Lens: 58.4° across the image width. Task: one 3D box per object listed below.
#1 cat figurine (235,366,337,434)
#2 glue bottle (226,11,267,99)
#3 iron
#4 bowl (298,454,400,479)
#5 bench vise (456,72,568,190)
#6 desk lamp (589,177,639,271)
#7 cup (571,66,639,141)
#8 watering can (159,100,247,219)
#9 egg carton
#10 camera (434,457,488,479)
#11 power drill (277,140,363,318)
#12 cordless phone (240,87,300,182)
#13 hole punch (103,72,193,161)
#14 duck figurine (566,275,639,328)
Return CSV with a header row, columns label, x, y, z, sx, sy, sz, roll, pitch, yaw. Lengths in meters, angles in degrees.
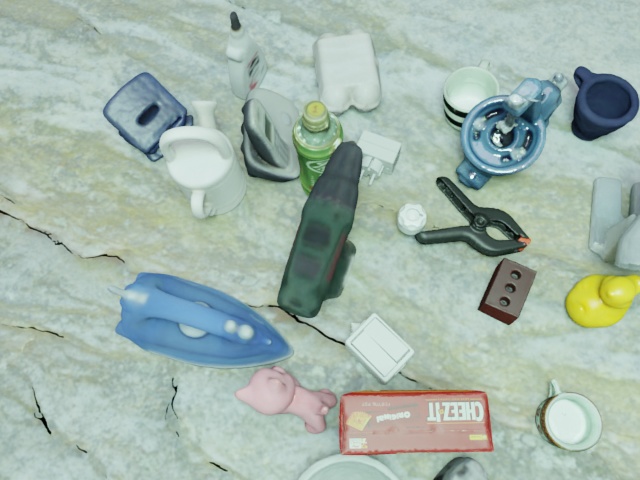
label,x,y,z,sx,sy,sz,roll,pitch,yaw
cat figurine,-0.044,0.212,0.772,0.127,0.118,0.067,19,74,8
glue bottle,-0.124,-0.301,0.915,0.037,0.173,0.078,21,74,9
iron,-0.164,0.113,0.797,0.258,0.141,0.119,14,73,7
bowl,0.038,0.363,0.742,0.167,0.075,0.167,-1,72,2
bench vise,0.286,-0.192,0.838,0.121,0.220,0.207,26,75,11
desk lamp,0.453,-0.028,0.781,0.118,0.213,0.203,9,72,6
cup,0.429,-0.209,0.904,0.092,0.095,0.117,-30,73,-7
watering can,-0.176,-0.123,0.847,0.101,0.194,0.173,-21,72,-4
egg carton,0.046,-0.280,0.956,0.107,0.069,0.150,-8,72,0
camera,0.187,0.371,0.720,0.137,0.101,0.143,-39,74,-10
power drill,0.007,0.003,0.791,0.075,0.208,0.230,17,73,8
cordless phone,-0.080,-0.181,0.868,0.094,0.185,0.147,-5,72,1
hole punch,-0.276,-0.201,0.931,0.101,0.091,0.109,38,77,13
duck figurine,0.409,0.080,0.815,0.104,0.086,0.077,-23,72,-5
